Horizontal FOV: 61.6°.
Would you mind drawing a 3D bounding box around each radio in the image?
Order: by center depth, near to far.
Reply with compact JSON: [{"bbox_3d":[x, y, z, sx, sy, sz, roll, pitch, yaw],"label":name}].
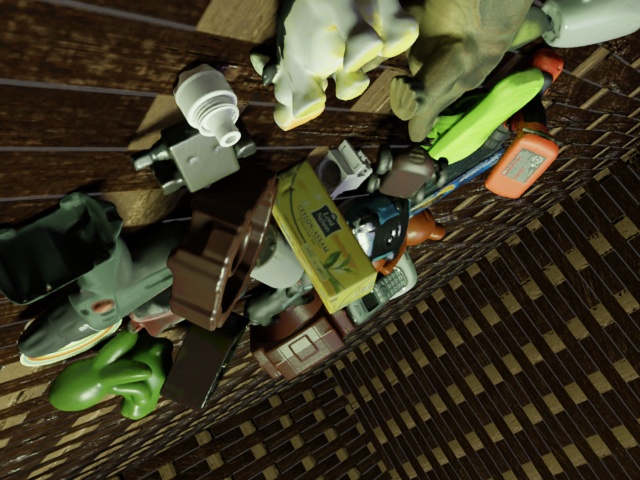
[{"bbox_3d":[-0.182,0.187,0.885,0.229,0.073,0.131,105,9,-87],"label":"radio"}]

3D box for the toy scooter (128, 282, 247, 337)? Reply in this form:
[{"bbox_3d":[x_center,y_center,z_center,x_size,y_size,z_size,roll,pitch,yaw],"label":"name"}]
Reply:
[{"bbox_3d":[-0.197,0.087,0.749,0.184,0.075,0.135,-14,163,-49],"label":"toy scooter"}]

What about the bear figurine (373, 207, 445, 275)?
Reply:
[{"bbox_3d":[0.123,-0.003,0.997,0.196,0.120,0.132,-28,167,-32],"label":"bear figurine"}]

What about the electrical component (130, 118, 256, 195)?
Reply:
[{"bbox_3d":[-0.111,-0.079,0.481,0.102,0.045,0.078,-32,146,-6],"label":"electrical component"}]

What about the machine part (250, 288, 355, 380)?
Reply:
[{"bbox_3d":[-0.038,0.173,1.084,0.201,0.087,0.202,-34,-158,4],"label":"machine part"}]

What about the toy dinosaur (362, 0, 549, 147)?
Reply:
[{"bbox_3d":[0.126,-0.190,0.480,0.198,0.105,0.471,-29,167,-18],"label":"toy dinosaur"}]

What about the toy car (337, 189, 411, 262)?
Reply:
[{"bbox_3d":[0.069,-0.020,0.850,0.161,0.103,0.109,-23,128,-47],"label":"toy car"}]

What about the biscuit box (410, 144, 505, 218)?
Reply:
[{"bbox_3d":[0.214,-0.116,0.918,0.203,0.063,0.059,-33,164,6],"label":"biscuit box"}]

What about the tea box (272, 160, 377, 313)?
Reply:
[{"bbox_3d":[-0.001,-0.002,0.671,0.068,0.170,0.098,-30,165,-7],"label":"tea box"}]

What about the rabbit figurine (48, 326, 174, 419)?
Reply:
[{"bbox_3d":[-0.305,0.206,0.799,0.159,0.121,0.170,-38,163,29],"label":"rabbit figurine"}]

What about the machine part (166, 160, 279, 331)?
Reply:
[{"bbox_3d":[-0.099,0.004,0.564,0.179,0.056,0.179,20,91,-87],"label":"machine part"}]

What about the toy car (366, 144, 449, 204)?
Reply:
[{"bbox_3d":[0.115,-0.091,0.739,0.089,0.053,0.202,10,176,2],"label":"toy car"}]

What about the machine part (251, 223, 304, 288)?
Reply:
[{"bbox_3d":[-0.075,0.022,0.771,0.079,0.079,0.243,-32,163,2],"label":"machine part"}]

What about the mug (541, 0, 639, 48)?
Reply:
[{"bbox_3d":[0.318,-0.272,0.625,0.107,0.081,0.109,-21,168,-5],"label":"mug"}]

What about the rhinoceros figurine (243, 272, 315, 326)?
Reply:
[{"bbox_3d":[-0.063,0.089,1.010,0.190,0.073,0.112,-35,156,14],"label":"rhinoceros figurine"}]

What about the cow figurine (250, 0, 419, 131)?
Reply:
[{"bbox_3d":[-0.007,-0.148,0.409,0.068,0.098,0.167,-30,-177,-29],"label":"cow figurine"}]

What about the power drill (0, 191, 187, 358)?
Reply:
[{"bbox_3d":[-0.239,0.044,0.542,0.232,0.086,0.207,-31,160,-10],"label":"power drill"}]

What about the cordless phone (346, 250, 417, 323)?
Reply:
[{"bbox_3d":[0.095,0.068,1.056,0.184,0.146,0.089,-35,-169,-38],"label":"cordless phone"}]
